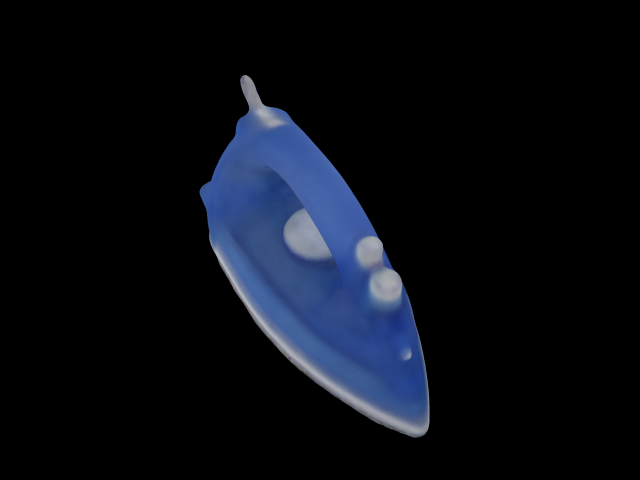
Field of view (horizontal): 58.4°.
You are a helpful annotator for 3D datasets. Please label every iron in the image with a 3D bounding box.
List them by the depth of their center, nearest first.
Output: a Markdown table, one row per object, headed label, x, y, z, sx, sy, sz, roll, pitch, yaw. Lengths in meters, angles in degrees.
| label | x | y | z | sx | sy | sz | roll | pitch | yaw |
| --- | --- | --- | --- | --- | --- | --- | --- | --- | --- |
| iron | 0.004 | 0.001 | 0.400 | 0.119 | 0.141 | 0.257 | -25 | 54 | -20 |
